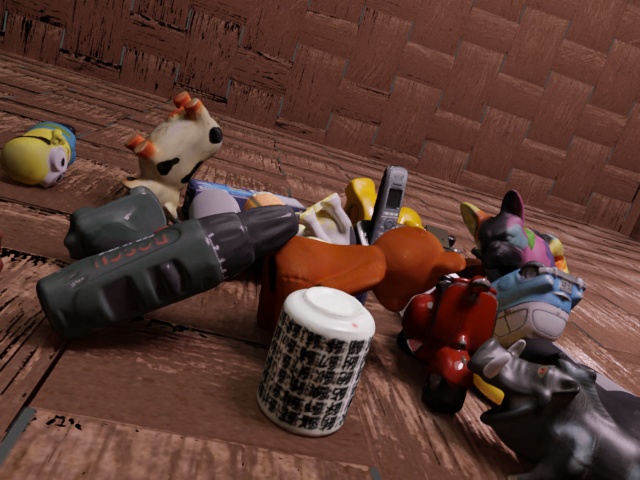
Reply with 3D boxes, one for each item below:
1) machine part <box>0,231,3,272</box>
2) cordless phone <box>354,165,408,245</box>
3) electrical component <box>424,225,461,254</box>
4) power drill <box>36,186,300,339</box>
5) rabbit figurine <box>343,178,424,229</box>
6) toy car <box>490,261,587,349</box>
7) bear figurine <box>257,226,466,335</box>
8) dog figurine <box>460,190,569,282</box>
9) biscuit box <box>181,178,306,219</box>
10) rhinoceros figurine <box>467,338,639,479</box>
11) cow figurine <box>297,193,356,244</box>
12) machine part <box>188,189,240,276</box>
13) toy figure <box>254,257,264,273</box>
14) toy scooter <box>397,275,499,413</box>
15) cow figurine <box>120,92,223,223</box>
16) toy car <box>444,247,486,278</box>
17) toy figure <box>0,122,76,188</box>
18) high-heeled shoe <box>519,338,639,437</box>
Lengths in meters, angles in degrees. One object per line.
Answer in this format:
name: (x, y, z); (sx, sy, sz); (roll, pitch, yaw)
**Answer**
machine part: (-0.342, 0.028, 0.352); (0.201, 0.087, 0.201); (12, 16, -14)
cordless phone: (0.123, -0.029, 0.881); (0.146, 0.184, 0.089); (3, 16, -42)
electrical component: (0.256, 0.003, 1.193); (0.102, 0.045, 0.078); (12, 44, -12)
power drill: (-0.158, 0.005, 0.532); (0.232, 0.085, 0.208); (-27, 33, -25)
rabbit figurine: (0.136, -0.037, 1.045); (0.173, 0.121, 0.163); (7, 23, -36)
toy car: (0.279, 0.103, 0.729); (0.109, 0.161, 0.103); (24, 56, -20)
bear figurine: (0.040, 0.048, 0.560); (0.196, 0.131, 0.120); (0, 20, -21)
dog figurine: (0.296, 0.005, 0.821); (0.109, 0.219, 0.191); (-12, 34, 36)
biscuit box: (-0.128, -0.050, 0.908); (0.202, 0.062, 0.059); (8, 18, -30)
rhinoceros figurine: (0.204, 0.160, 0.447); (0.191, 0.112, 0.073); (37, 25, 31)
cow figurine: (0.000, -0.003, 0.763); (0.068, 0.098, 0.167); (-32, 4, -15)
machine part: (-0.140, -0.013, 0.734); (0.079, 0.079, 0.243); (12, 17, -18)
toy figure: (-0.075, 0.011, 0.761); (0.064, 0.057, 0.155); (24, 7, -23)
toy scooter: (0.140, 0.087, 0.583); (0.075, 0.135, 0.184); (16, 14, -4)
cow figurine: (-0.224, -0.109, 0.804); (0.086, 0.195, 0.127); (28, -17, 50)
toy car: (0.223, 0.055, 0.874); (0.053, 0.089, 0.202); (23, 15, 35)
toy figure: (-0.435, -0.137, 0.843); (0.089, 0.082, 0.180); (-7, 29, -13)
high-heeled shoe: (0.314, 0.198, 0.573); (0.249, 0.086, 0.145); (45, -9, 21)
